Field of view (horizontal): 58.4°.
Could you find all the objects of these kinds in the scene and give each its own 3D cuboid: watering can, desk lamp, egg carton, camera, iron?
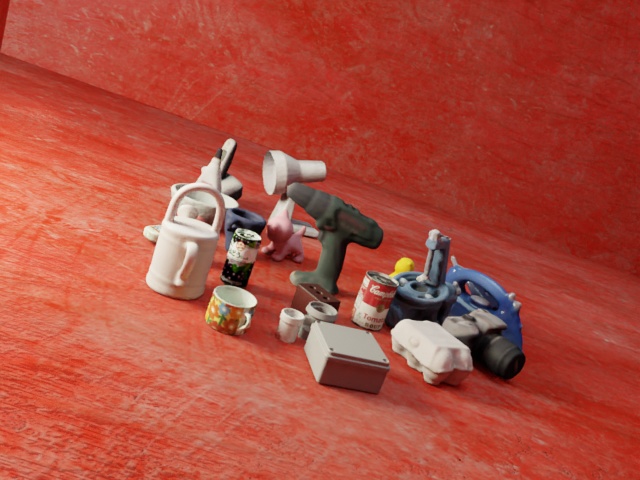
[{"bbox_3d":[-0.227,-0.009,0.982,0.101,0.194,0.172,6,19,-42],"label":"watering can"},{"bbox_3d":[-0.078,-0.134,1.610,0.204,0.213,0.117,12,16,-28],"label":"desk lamp"},{"bbox_3d":[0.198,0.199,1.032,0.107,0.069,0.149,10,17,-34],"label":"egg carton"},{"bbox_3d":[0.325,0.203,1.123,0.144,0.101,0.136,8,18,-38],"label":"camera"},{"bbox_3d":[0.373,0.147,1.314,0.257,0.141,0.119,29,17,33],"label":"iron"}]

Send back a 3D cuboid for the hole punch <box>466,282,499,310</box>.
[{"bbox_3d":[0.416,0.150,1.464,0.100,0.091,0.109,28,17,31],"label":"hole punch"}]

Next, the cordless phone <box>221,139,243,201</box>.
[{"bbox_3d":[-0.265,-0.188,1.615,0.094,0.185,0.147,7,19,-40],"label":"cordless phone"}]

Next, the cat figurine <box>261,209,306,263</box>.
[{"bbox_3d":[-0.081,-0.013,1.347,0.128,0.118,0.067,5,21,-46],"label":"cat figurine"}]

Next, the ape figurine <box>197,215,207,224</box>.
[{"bbox_3d":[-0.251,-0.005,1.145,0.076,0.092,0.077,4,21,-47],"label":"ape figurine"}]

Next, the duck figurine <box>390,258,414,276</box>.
[{"bbox_3d":[0.207,0.088,1.423,0.078,0.086,0.104,16,15,-13],"label":"duck figurine"}]

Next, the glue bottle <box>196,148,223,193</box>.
[{"bbox_3d":[-0.287,-0.160,1.507,0.078,0.173,0.037,21,14,6],"label":"glue bottle"}]

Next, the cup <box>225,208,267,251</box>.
[{"bbox_3d":[-0.179,-0.011,1.259,0.091,0.095,0.118,24,15,17],"label":"cup"}]

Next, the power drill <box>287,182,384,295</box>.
[{"bbox_3d":[0.011,0.004,1.223,0.230,0.208,0.075,16,15,-14],"label":"power drill"}]

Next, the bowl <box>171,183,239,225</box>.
[{"bbox_3d":[-0.287,-0.076,1.397,0.167,0.075,0.167,19,14,-5],"label":"bowl"}]

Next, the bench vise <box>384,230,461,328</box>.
[{"bbox_3d":[0.230,0.080,1.211,0.121,0.220,0.208,27,16,26],"label":"bench vise"}]
